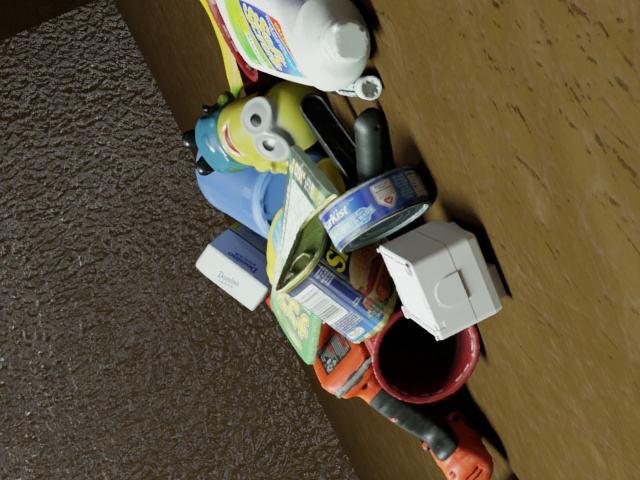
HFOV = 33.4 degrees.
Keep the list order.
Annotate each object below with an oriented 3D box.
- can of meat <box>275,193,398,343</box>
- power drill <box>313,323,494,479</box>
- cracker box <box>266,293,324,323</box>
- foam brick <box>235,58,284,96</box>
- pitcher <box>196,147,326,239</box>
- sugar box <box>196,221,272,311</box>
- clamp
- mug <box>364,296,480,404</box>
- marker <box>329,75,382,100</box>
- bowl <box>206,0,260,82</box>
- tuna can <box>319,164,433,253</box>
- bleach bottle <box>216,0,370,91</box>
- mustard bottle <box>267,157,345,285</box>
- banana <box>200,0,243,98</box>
[{"bbox_3d":[0.020,0.025,0.887,0.084,0.058,0.102,38,-140,-15],"label":"can of meat"},{"bbox_3d":[0.077,0.149,1.044,0.187,0.057,0.184,37,-174,-20],"label":"power drill"},{"bbox_3d":[0.019,0.100,1.270,0.164,0.072,0.214,42,173,0],"label":"cracker box"},{"bbox_3d":[-0.056,-0.165,1.153,0.078,0.051,0.053,73,178,-51],"label":"foam brick"},{"bbox_3d":[-0.052,-0.058,1.241,0.149,0.145,0.243,24,-175,-22],"label":"pitcher"},{"bbox_3d":[-0.082,0.019,1.359,0.093,0.048,0.176,37,-152,4],"label":"sugar box"},{"bbox_3d":[0.045,-0.050,0.923,0.171,0.039,0.120,61,169,-17],"label":"clamp"},{"bbox_3d":[0.083,0.070,0.914,0.081,0.093,0.117,-120,38,-69],"label":"mug"},{"bbox_3d":[0.026,-0.127,0.874,0.020,0.020,0.121,66,172,-14],"label":"marker"},{"bbox_3d":[-0.075,-0.240,1.051,0.162,0.055,0.162,63,172,15],"label":"bowl"},{"bbox_3d":[0.044,-0.023,0.832,0.034,0.086,0.086,62,172,10],"label":"tuna can"},{"bbox_3d":[-0.018,-0.177,0.860,0.102,0.068,0.251,67,170,-20],"label":"bleach bottle"},{"bbox_3d":[-0.007,0.001,1.069,0.096,0.058,0.192,63,145,15],"label":"mustard bottle"},{"bbox_3d":[-0.116,-0.259,1.281,0.069,0.037,0.198,-83,-21,-49],"label":"banana"}]
